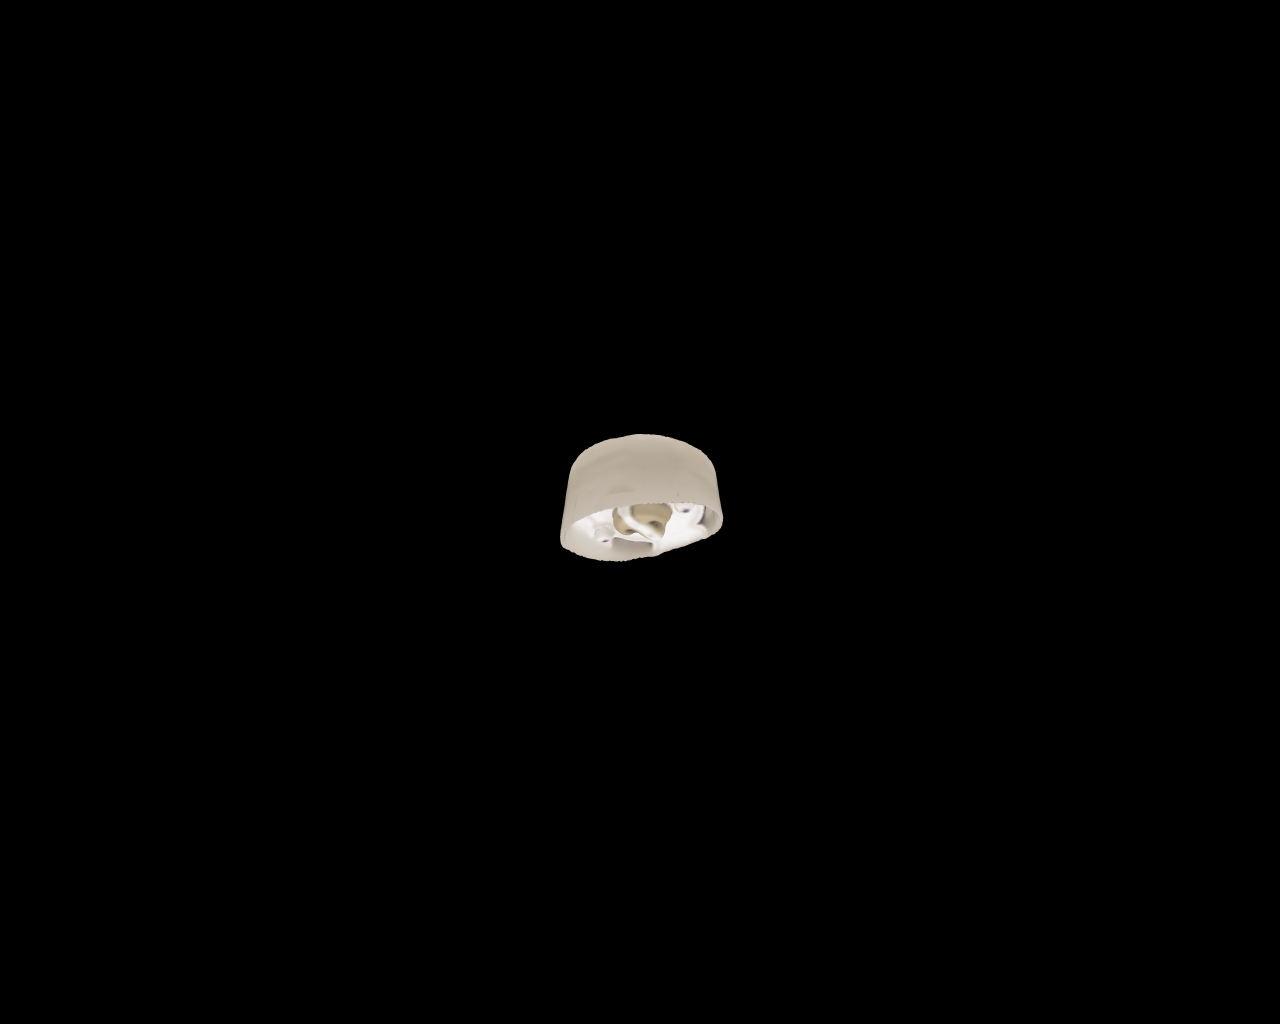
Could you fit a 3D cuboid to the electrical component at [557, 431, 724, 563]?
[{"bbox_3d":[0.001,-0.003,0.650,0.099,0.064,0.099,0,-31,0],"label":"electrical component"}]
